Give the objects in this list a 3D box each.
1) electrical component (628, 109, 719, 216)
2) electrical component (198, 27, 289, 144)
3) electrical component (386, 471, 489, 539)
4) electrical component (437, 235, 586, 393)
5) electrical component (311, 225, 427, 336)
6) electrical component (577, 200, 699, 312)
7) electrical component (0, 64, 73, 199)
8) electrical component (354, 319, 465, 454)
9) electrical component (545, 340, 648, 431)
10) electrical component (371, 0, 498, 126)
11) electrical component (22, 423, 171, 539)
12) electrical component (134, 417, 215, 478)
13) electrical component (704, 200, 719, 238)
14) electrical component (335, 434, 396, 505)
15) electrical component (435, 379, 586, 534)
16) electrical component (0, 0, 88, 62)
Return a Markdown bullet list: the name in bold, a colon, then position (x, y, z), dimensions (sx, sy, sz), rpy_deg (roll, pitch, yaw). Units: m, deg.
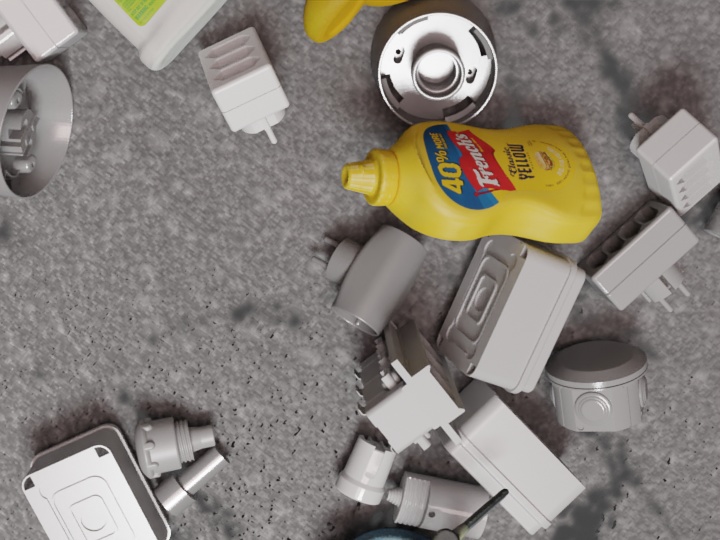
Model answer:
- **electrical component**: position (0.237, -0.094, 0.837), dimensions (0.047, 0.083, 0.075), rpy_deg (-42, 63, 5)
- **electrical component**: position (-0.080, -0.129, 0.810), dimensions (0.047, 0.065, 0.076), rpy_deg (-25, 131, 1)
- **electrical component**: position (0.062, 0.194, 0.893), dimensions (0.081, 0.043, 0.043), rpy_deg (13, 100, -7)
- **electrical component**: position (0.118, 0.031, 0.843), dimensions (0.057, 0.078, 0.113), rpy_deg (20, 100, -24)
- **electrical component**: position (0.000, 0.000, 0.845), dimensions (0.079, 0.043, 0.077), rpy_deg (28, 77, 17)
- **electrical component**: position (0.234, 0.000, 0.865), dimensions (0.083, 0.047, 0.075), rpy_deg (-43, 101, 5)
- **electrical component**: position (-0.254, -0.101, 0.784), dimensions (0.064, 0.099, 0.099), rpy_deg (4, 101, 1)
- **electrical component**: position (0.035, 0.089, 0.830), dimensions (0.063, 0.121, 0.078), rpy_deg (-37, 102, 6)
- **electrical component**: position (0.191, 0.092, 0.864), dimensions (0.080, 0.080, 0.051), rpy_deg (-11, 108, -2)
- **electrical component**: position (0.058, -0.158, 0.823), dimensions (0.099, 0.064, 0.099), rpy_deg (0, 115, -1)
- **electrical component**: position (-0.210, 0.189, 0.864), dimensions (0.078, 0.057, 0.113), rpy_deg (-24, 102, 1)
- **electrical component**: position (-0.148, 0.139, 0.866), dimensions (0.062, 0.048, 0.048), rpy_deg (-10, 102, -10)
- **electrical component**: position (0.311, -0.043, 0.859), dimensions (0.055, 0.055, 0.047), rpy_deg (22, 95, -8)
- **electrical component**: position (0.006, 0.164, 0.885), dimensions (0.040, 0.040, 0.046), rpy_deg (22, 93, -8)
- **electrical component**: position (0.118, 0.149, 0.870), dimensions (0.057, 0.078, 0.113), rpy_deg (-44, 101, 2)
- **electrical component**: position (-0.254, -0.180, 0.791), dimensions (0.077, 0.047, 0.065), rpy_deg (-35, 103, 3)
